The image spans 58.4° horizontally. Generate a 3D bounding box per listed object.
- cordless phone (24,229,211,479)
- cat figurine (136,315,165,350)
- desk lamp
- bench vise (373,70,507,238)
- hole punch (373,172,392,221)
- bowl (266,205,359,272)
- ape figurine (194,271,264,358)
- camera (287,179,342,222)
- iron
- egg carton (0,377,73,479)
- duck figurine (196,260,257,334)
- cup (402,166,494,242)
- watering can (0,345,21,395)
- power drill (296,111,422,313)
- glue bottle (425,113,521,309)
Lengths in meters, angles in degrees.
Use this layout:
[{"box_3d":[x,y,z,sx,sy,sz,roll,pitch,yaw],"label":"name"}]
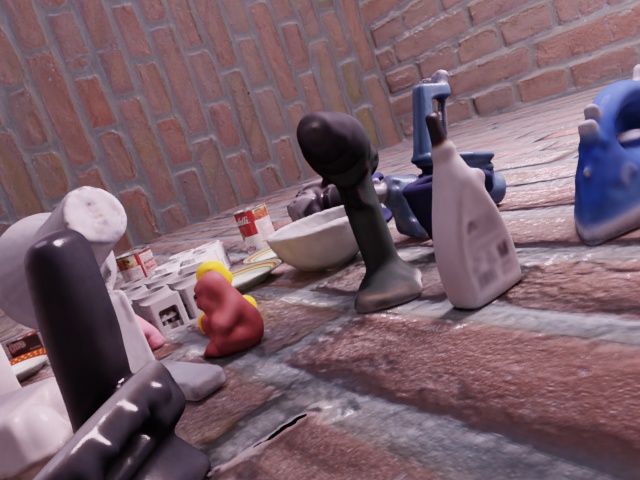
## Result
[{"box_3d":[-0.149,0.093,0.333,0.094,0.185,0.147,-18,10,8],"label":"cordless phone"},{"box_3d":[-0.252,0.101,0.698,0.067,0.118,0.128,-19,10,2],"label":"cat figurine"},{"box_3d":[-0.214,0.061,0.553,0.202,0.214,0.118,-10,14,44],"label":"desk lamp"},{"box_3d":[0.162,-0.124,0.825,0.208,0.220,0.121,-26,12,-34],"label":"bench vise"},{"box_3d":[0.080,-0.071,1.080,0.101,0.091,0.109,-16,10,21],"label":"hole punch"},{"box_3d":[0.008,0.003,0.859,0.167,0.075,0.167,-19,10,4],"label":"bowl"},{"box_3d":[-0.106,0.077,0.616,0.076,0.092,0.078,-20,10,-2],"label":"ape figurine"},{"box_3d":[0.015,-0.086,1.270,0.136,0.101,0.143,-14,11,30],"label":"camera"},{"box_3d":[0.328,-0.105,0.623,0.118,0.141,0.259,-9,14,47],"label":"iron"},{"box_3d":[-0.263,0.172,0.465,0.150,0.069,0.107,-20,10,-1],"label":"egg carton"},{"box_3d":[-0.128,0.069,0.727,0.078,0.086,0.104,-22,10,-17],"label":"duck figurine"},{"box_3d":[0.168,-0.036,0.700,0.117,0.095,0.092,-9,14,47],"label":"cup"},{"box_3d":[-0.426,0.129,0.654,0.172,0.194,0.101,-12,13,39],"label":"watering can"},{"box_3d":[0.043,-0.037,0.608,0.075,0.208,0.230,-18,10,12],"label":"power drill"},{"box_3d":[0.126,-0.030,0.511,0.078,0.173,0.037,-25,11,-31],"label":"glue bottle"}]
